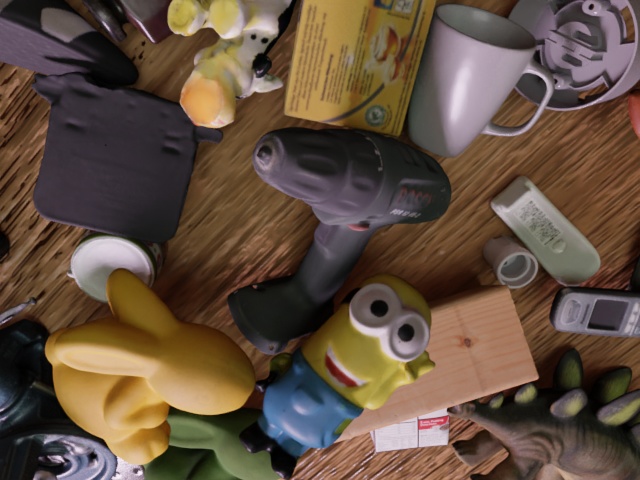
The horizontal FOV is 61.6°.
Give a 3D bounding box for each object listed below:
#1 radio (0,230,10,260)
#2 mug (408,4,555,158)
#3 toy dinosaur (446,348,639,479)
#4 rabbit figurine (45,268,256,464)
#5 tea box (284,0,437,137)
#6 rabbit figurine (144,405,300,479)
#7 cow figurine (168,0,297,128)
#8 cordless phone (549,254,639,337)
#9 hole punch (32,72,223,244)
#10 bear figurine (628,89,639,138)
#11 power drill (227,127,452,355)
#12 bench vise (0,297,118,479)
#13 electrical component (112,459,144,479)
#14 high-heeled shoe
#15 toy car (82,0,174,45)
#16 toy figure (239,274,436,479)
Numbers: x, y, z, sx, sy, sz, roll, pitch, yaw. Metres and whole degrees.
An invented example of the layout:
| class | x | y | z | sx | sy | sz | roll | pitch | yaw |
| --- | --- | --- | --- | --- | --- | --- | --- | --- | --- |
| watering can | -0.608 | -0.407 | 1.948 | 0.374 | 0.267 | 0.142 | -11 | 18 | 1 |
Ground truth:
| class | x | y | z | sx | sy | sz | roll | pitch | yaw |
| --- | --- | --- | --- | --- | --- | --- | --- | --- | --- |
| radio | -0.387 | -0.035 | 0.439 | 0.131 | 0.073 | 0.229 | -29 | 116 | 7 |
| mug | 0.124 | -0.119 | 0.436 | 0.110 | 0.081 | 0.107 | 25 | 133 | 6 |
| toy dinosaur | 0.317 | 0.245 | 0.619 | 0.471 | 0.105 | 0.198 | 30 | 105 | -28 |
| rabbit figurine | -0.135 | 0.099 | 0.451 | 0.173 | 0.122 | 0.162 | -6 | 128 | 32 |
| tea box | 0.033 | -0.174 | 0.412 | 0.098 | 0.068 | 0.169 | 11 | 115 | -8 |
| rabbit figurine | -0.098 | 0.218 | 0.562 | 0.170 | 0.121 | 0.159 | -36 | 92 | 26 |
| cow figurine | -0.056 | -0.167 | 0.401 | 0.068 | 0.098 | 0.167 | 25 | 113 | 25 |
| cordless phone | 0.322 | 0.033 | 0.525 | 0.184 | 0.089 | 0.146 | 3 | 115 | -7 |
| hole punch | -0.159 | -0.066 | 0.445 | 0.142 | 0.092 | 0.115 | 15 | 96 | -11 |
| bear figurine | 0.302 | -0.192 | 0.418 | 0.132 | 0.120 | 0.195 | -18 | 91 | 48 |
| power drill | -0.001 | -0.001 | 0.440 | 0.232 | 0.086 | 0.207 | -9 | 136 | -48 |
| bench vise | -0.264 | 0.193 | 0.476 | 0.129 | 0.241 | 0.223 | -18 | 132 | 0 |
| electrical component | -0.221 | 0.255 | 0.617 | 0.094 | 0.021 | 0.063 | -9 | 116 | -2 |
| high-heeled shoe | -0.238 | -0.219 | 0.386 | 0.248 | 0.086 | 0.145 | 20 | 77 | -36 |
| toy car | -0.166 | -0.235 | 0.375 | 0.089 | 0.053 | 0.202 | -41 | 115 | -9 |
| toy figure | 0.014 | 0.103 | 0.439 | 0.082 | 0.089 | 0.180 | 40 | 94 | -19 |
